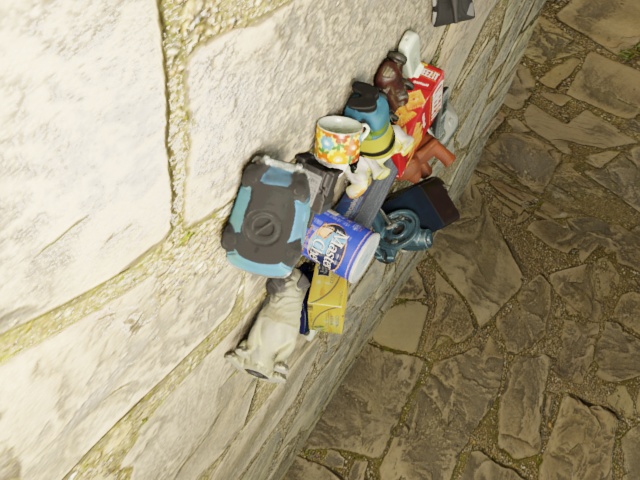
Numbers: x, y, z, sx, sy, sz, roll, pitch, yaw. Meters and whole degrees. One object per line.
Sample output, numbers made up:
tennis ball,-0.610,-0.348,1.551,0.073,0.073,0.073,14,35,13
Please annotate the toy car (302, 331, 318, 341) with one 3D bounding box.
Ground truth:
toy car,-0.007,0.169,1.338,0.073,0.056,0.201,-44,157,-46

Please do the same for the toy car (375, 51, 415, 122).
toy car,0.145,-0.287,1.035,0.089,0.053,0.202,-65,163,2

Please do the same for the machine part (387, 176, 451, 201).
machine part,0.272,-0.120,1.513,0.243,0.079,0.079,-21,-155,54

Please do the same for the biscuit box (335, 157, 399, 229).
biscuit box,0.091,-0.087,1.124,0.062,0.059,0.202,49,60,-42

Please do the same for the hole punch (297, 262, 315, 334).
hole punch,-0.035,0.121,1.118,0.142,0.092,0.115,-27,140,-58

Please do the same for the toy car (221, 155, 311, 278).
toy car,-0.068,-0.037,0.735,0.103,0.109,0.161,-90,-168,-75

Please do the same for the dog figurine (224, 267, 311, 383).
dog figurine,-0.084,0.159,1.016,0.172,0.121,0.190,-42,-157,56

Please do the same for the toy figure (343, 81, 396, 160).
toy figure,0.086,-0.198,0.932,0.082,0.089,0.180,-49,165,-9

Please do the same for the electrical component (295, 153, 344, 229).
electrical component,-0.019,-0.072,0.856,0.048,0.075,0.119,-32,150,-63

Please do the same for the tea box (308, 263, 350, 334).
tea box,0.023,0.085,1.055,0.098,0.068,0.170,89,11,-50

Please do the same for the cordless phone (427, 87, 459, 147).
cordless phone,0.331,-0.352,1.452,0.146,0.089,0.184,-50,157,-31

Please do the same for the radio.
radio,0.251,-0.068,1.439,0.073,0.131,0.229,-26,177,-34

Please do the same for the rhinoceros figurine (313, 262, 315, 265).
rhinoceros figurine,0.033,0.038,1.205,0.112,0.073,0.190,-39,153,-56

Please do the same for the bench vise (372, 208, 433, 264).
bench vise,0.162,-0.035,1.371,0.240,0.224,0.129,49,62,-41

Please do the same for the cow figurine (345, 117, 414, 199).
cow figurine,0.097,-0.163,1.056,0.167,0.098,0.068,-44,171,10

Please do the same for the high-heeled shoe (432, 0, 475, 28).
high-heeled shoe,0.253,-0.493,1.037,0.249,0.086,0.145,-67,148,-65

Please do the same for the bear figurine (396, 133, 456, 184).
bear figurine,0.254,-0.195,1.396,0.120,0.132,0.196,-29,-162,42
